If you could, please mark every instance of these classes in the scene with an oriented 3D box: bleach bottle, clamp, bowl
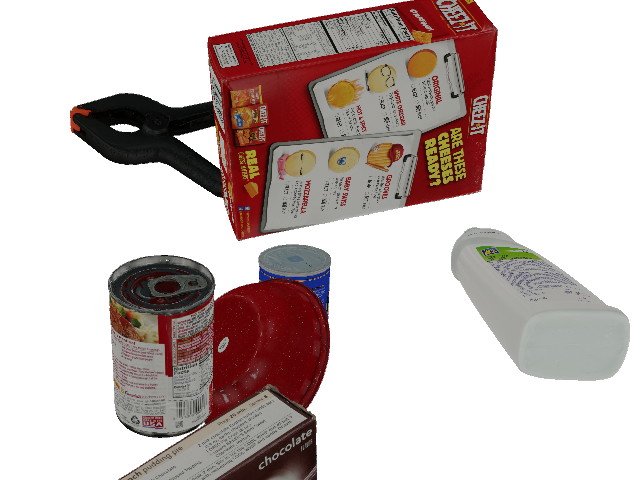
[{"bbox_3d":[0.190,0.044,1.003,0.102,0.068,0.251,3,20,-11],"label":"bleach bottle"},{"bbox_3d":[-0.147,-0.108,1.015,0.171,0.120,0.039,18,-44,-1],"label":"clamp"},{"bbox_3d":[-0.071,0.101,0.962,0.162,0.162,0.055,0,-22,42],"label":"bowl"}]

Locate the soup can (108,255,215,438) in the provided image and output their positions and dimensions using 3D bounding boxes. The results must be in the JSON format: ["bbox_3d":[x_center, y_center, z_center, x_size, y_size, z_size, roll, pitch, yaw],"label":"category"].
[{"bbox_3d":[-0.103,0.070,0.704,0.068,0.102,0.068,3,29,-2],"label":"soup can"}]

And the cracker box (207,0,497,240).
[{"bbox_3d":[0.023,-0.098,0.849,0.213,0.164,0.072,-12,45,-10],"label":"cracker box"}]

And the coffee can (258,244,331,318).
[{"bbox_3d":[-0.038,0.089,1.523,0.103,0.140,0.103,1,22,-1],"label":"coffee can"}]

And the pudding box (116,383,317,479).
[{"bbox_3d":[-0.052,0.132,0.498,0.113,0.090,0.039,-31,46,-34],"label":"pudding box"}]
